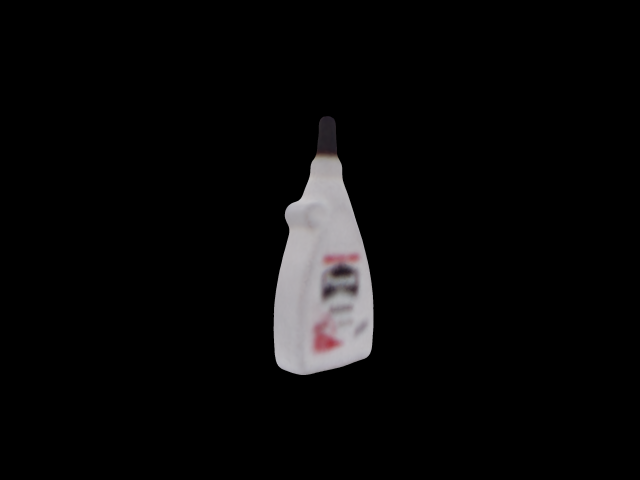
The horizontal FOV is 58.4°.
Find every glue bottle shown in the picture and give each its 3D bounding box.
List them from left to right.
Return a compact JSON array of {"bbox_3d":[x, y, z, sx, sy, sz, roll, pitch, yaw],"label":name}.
[{"bbox_3d":[0.004,0.001,0.400,0.037,0.173,0.078,4,6,44],"label":"glue bottle"}]
